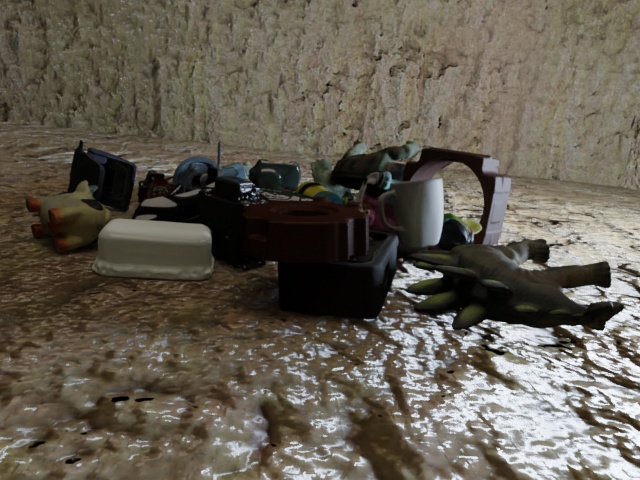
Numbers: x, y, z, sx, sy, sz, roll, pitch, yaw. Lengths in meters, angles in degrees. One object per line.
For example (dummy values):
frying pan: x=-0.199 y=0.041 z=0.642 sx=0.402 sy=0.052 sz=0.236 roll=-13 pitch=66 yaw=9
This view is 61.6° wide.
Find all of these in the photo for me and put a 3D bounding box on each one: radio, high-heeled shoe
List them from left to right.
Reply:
high-heeled shoe: x=-0.194 y=-0.033 z=0.912 sx=0.249 sy=0.086 sz=0.145 roll=13 pitch=47 yaw=16
radio: x=0.035 y=0.037 z=0.756 sx=0.131 sy=0.073 sz=0.229 roll=5 pitch=15 yaw=14

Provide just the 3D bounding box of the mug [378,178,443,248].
mug: x=0.147 y=-0.040 z=0.850 sx=0.109 sy=0.107 sz=0.081 roll=-11 pitch=5 yaw=-24

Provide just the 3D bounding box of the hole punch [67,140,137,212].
hole punch: x=-0.440 y=-0.119 z=1.082 sx=0.116 sy=0.142 sz=0.092 roll=31 pitch=26 yaw=30

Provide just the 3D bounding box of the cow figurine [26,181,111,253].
cow figurine: x=-0.403 y=-0.044 z=0.878 sx=0.127 sy=0.085 sz=0.195 roll=-14 pitch=22 yaw=-41

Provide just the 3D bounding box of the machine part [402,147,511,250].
machine part: x=0.261 y=-0.075 z=1.062 sx=0.202 sy=0.200 sz=0.087 roll=17 pitch=15 yaw=38

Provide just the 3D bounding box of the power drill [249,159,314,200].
power drill: x=-0.070 y=-0.089 z=1.083 sx=0.232 sy=0.085 sz=0.207 roll=3 pitch=33 yaw=-7

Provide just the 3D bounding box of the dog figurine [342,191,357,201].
dog figurine: x=0.148 y=-0.076 z=1.266 sx=0.191 sy=0.121 sz=0.172 roll=-7 pitch=-24 yaw=15

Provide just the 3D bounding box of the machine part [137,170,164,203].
machine part: x=-0.362 y=-0.103 z=1.178 sx=0.039 sy=0.084 sz=0.139 roll=31 pitch=7 yaw=-43

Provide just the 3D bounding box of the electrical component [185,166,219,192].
electrical component: x=-0.222 y=-0.081 z=1.037 sx=0.048 sy=0.119 sz=0.075 roll=-7 pitch=22 yaw=-45

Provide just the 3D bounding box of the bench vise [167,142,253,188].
bench vise: x=-0.232 y=-0.135 z=1.207 sx=0.224 sy=0.128 sz=0.241 roll=-8 pitch=1 yaw=-24

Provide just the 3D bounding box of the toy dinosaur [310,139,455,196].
toy dinosaur: x=0.117 y=-0.166 z=1.335 sx=0.192 sy=0.131 sz=0.405 roll=-38 pitch=23 yaw=-29

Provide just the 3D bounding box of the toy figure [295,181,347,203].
toy figure: x=0.005 y=-0.076 z=1.179 sx=0.082 sy=0.089 sz=0.180 roll=13 pitch=7 yaw=-29

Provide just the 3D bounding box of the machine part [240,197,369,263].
machine part: x=-0.020 y=-0.016 z=0.700 sx=0.179 sy=0.056 sz=0.179 roll=1 pitch=14 yaw=0

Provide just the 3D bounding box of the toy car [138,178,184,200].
toy car: x=-0.310 y=-0.071 z=1.037 sx=0.089 sy=0.053 sz=0.202 roll=6 pitch=25 yaw=-16

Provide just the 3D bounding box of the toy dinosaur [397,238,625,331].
toy dinosaur: x=0.225 y=0.051 z=0.746 sx=0.199 sy=0.105 sz=0.471 roll=-1 pitch=4 yaw=-11

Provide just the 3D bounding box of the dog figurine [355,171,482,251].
dog figurine: x=0.178 y=-0.033 z=0.978 sx=0.219 sy=0.108 sz=0.191 roll=25 pitch=2 yaw=-11

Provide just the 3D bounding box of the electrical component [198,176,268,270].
electrical component: x=-0.137 y=-0.031 z=0.842 sx=0.115 sy=0.134 sz=0.058 roll=15 pitch=18 yaw=36
